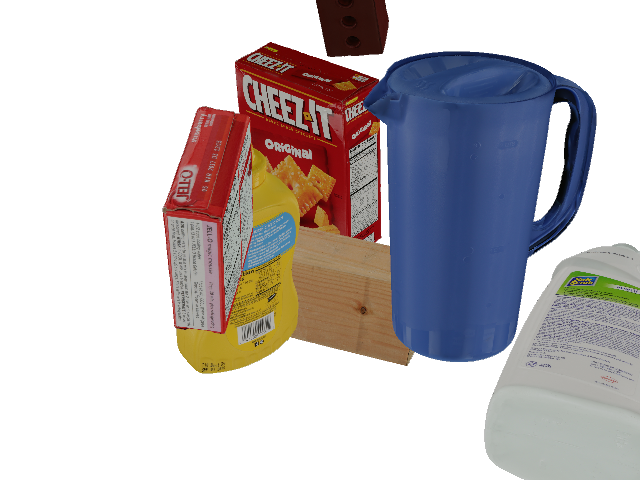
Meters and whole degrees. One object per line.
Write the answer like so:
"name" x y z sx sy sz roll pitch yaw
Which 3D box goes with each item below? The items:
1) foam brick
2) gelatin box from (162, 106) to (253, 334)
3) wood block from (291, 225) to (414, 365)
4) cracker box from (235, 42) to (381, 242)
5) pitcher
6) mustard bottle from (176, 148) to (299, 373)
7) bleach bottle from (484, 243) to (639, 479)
"foam brick" 0.028 -0.207 0.938 0.053 0.051 0.078 -1 -42 13
"gelatin box" -0.055 -0.009 0.530 0.030 0.073 0.089 7 -42 4
"wood block" 0.004 0.048 1.082 0.206 0.091 0.090 13 22 14
"cracker box" -0.014 -0.101 1.233 0.164 0.214 0.072 25 44 33
"pitcher" 0.127 -0.027 0.881 0.149 0.243 0.144 17 32 30
"mustard bottle" -0.060 0.005 0.774 0.096 0.192 0.058 -22 44 -28
"bleach bottle" 0.185 0.065 0.691 0.103 0.068 0.250 14 28 20
